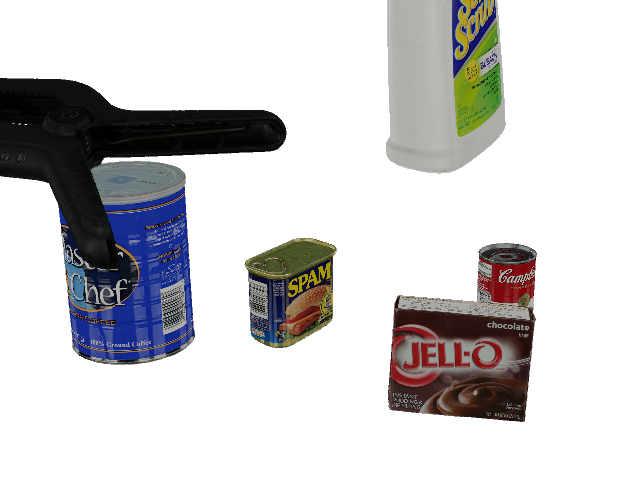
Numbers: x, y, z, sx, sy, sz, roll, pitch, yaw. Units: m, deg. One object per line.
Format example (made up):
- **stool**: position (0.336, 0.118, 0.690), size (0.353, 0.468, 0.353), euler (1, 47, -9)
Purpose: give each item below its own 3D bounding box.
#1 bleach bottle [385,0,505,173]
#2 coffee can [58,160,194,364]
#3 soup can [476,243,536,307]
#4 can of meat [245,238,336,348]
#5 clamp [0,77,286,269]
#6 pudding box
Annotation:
- **bleach bottle**: position (0.084, -0.181, 0.760), size (0.068, 0.251, 0.102), euler (16, 38, 36)
- **coffee can**: position (-0.157, 0.016, 0.868), size (0.103, 0.140, 0.103), euler (-1, 19, 0)
- **soup can**: position (0.221, 0.062, 1.276), size (0.068, 0.102, 0.068), euler (-1, 19, 0)
- **can of meat**: position (-0.030, 0.054, 1.109), size (0.058, 0.084, 0.101), euler (17, 27, 36)
- **clamp**: position (-0.137, -0.062, 0.639), size (0.210, 0.036, 0.164), euler (25, 41, 31)
- **pudding box**: position (0.113, 0.095, 0.864), size (0.113, 0.090, 0.039), euler (3, 20, 5)
